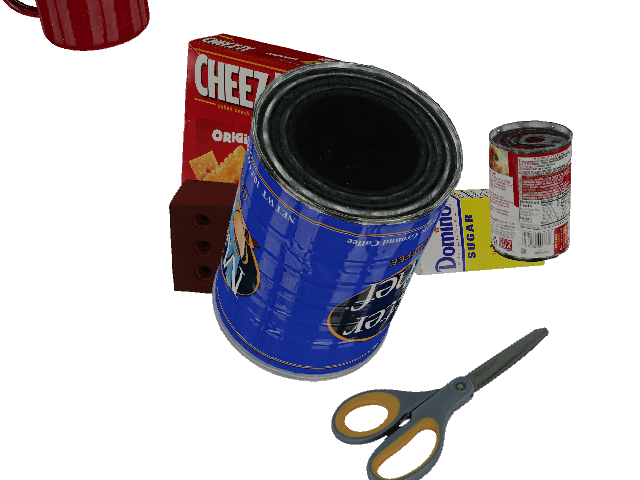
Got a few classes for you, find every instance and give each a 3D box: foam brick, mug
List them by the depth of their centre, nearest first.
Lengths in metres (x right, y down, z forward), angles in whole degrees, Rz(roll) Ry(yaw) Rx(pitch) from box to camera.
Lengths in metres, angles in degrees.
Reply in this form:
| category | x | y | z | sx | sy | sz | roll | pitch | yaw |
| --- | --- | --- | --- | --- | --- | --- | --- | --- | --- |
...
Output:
| category | x | y | z | sx | sy | sz | roll | pitch | yaw |
| --- | --- | --- | --- | --- | --- | --- | --- | --- | --- |
| mug | -0.184 | -0.193 | 0.790 | 0.117 | 0.081 | 0.093 | -3 | 37 | 2 |
| foam brick | -0.089 | -0.003 | 0.859 | 0.053 | 0.078 | 0.051 | 3 | 23 | 9 |

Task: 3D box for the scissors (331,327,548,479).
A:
| category | x | y | z | sx | sy | sz | roll | pitch | yaw |
| --- | --- | --- | --- | --- | --- | --- | --- | --- | --- |
| scissors | 0.087 | 0.113 | 0.824 | 0.096 | 0.016 | 0.201 | 23 | 48 | 29 |

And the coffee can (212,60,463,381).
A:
| category | x | y | z | sx | sy | sz | roll | pitch | yaw |
| --- | --- | --- | --- | --- | --- | --- | --- | --- | --- |
| coffee can | 0.004 | -0.006 | 0.552 | 0.102 | 0.103 | 0.140 | 0 | -37 | -15 |

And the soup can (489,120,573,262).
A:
| category | x | y | z | sx | sy | sz | roll | pitch | yaw |
| --- | --- | --- | --- | --- | --- | --- | --- | --- | --- |
| soup can | 0.177 | -0.041 | 0.896 | 0.068 | 0.102 | 0.068 | -5 | 25 | 2 |

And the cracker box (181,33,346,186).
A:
| category | x | y | z | sx | sy | sz | roll | pitch | yaw |
| --- | --- | --- | --- | --- | --- | --- | --- | --- | --- |
| cracker box | -0.066 | -0.098 | 1.140 | 0.164 | 0.214 | 0.072 | 18 | 26 | 28 |

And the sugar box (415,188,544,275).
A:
| category | x | y | z | sx | sy | sz | roll | pitch | yaw |
| --- | --- | --- | --- | --- | --- | --- | --- | --- | --- |
| sugar box | 0.187 | -0.013 | 1.257 | 0.176 | 0.093 | 0.048 | -5 | 21 | -25 |
